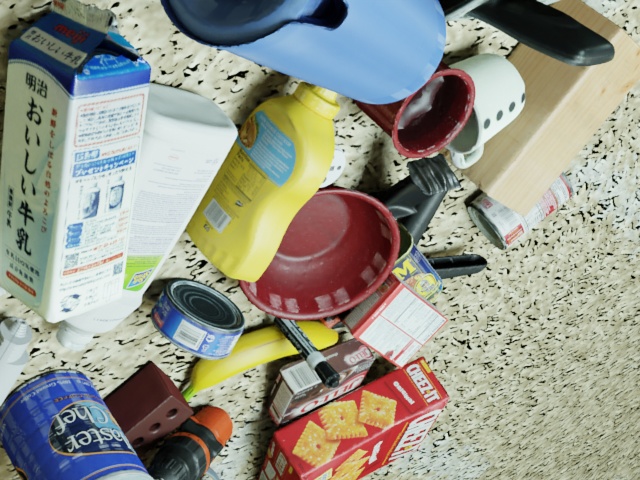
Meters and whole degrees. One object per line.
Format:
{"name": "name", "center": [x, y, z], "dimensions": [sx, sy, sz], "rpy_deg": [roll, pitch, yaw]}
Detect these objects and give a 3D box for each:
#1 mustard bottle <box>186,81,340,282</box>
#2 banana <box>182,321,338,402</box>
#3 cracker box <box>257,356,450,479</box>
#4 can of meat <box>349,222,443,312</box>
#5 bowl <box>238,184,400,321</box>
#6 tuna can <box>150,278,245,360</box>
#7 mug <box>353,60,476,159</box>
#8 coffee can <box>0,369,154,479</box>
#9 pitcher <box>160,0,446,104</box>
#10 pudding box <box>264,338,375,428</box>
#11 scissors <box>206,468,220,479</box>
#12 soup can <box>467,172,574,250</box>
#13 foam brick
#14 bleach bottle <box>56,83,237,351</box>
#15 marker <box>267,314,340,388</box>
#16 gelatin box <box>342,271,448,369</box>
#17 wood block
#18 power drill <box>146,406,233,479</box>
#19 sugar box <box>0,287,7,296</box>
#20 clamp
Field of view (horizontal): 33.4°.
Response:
{"name": "mustard bottle", "center": [-0.040, -0.064, 0.925], "dimensions": [0.058, 0.096, 0.192], "rpy_deg": [16, 114, -46]}
{"name": "banana", "center": [-0.059, 0.118, 1.143], "dimensions": [0.197, 0.037, 0.070], "rpy_deg": [-17, 161, -26]}
{"name": "cracker box", "center": [0.038, 0.245, 1.294], "dimensions": [0.213, 0.072, 0.164], "rpy_deg": [-23, 155, -24]}
{"name": "can of meat", "center": [0.070, 0.045, 1.120], "dimensions": [0.102, 0.057, 0.084], "rpy_deg": [-39, 129, 1]}
{"name": "bowl", "center": [-0.007, 0.001, 1.033], "dimensions": [0.162, 0.055, 0.162], "rpy_deg": [-10, 131, -11]}
{"name": "tuna can", "center": [-0.114, 0.073, 1.004], "dimensions": [0.085, 0.086, 0.034], "rpy_deg": [10, 118, -47]}
{"name": "mug", "center": [0.084, -0.128, 0.986], "dimensions": [0.093, 0.082, 0.117], "rpy_deg": [-35, 143, -10]}
{"name": "coffee can", "center": [-0.226, 0.204, 0.985], "dimensions": [0.102, 0.140, 0.103], "rpy_deg": [-24, 140, -23]}
{"name": "pitcher", "center": [-0.006, -0.181, 0.774], "dimensions": [0.145, 0.149, 0.242], "rpy_deg": [-10, 170, 26]}
{"name": "pudding box", "center": [-0.001, 0.162, 1.218], "dimensions": [0.113, 0.039, 0.090], "rpy_deg": [-18, 152, -27]}
{"name": "scissors", "center": [-0.116, 0.322, 1.255], "dimensions": [0.096, 0.016, 0.201], "rpy_deg": [-38, 124, 12]}
{"name": "soup can", "center": [0.227, -0.044, 1.210], "dimensions": [0.102, 0.069, 0.068], "rpy_deg": [-39, 143, -4]}
{"name": "foam brick", "center": [-0.177, 0.172, 1.072], "dimensions": [0.078, 0.051, 0.053], "rpy_deg": [-40, 144, -3]}
{"name": "bleach bottle", "center": [-0.167, -0.009, 0.895], "dimensions": [0.102, 0.068, 0.251], "rpy_deg": [6, 124, -45]}
{"name": "marker", "center": [-0.017, 0.109, 1.097], "dimensions": [0.020, 0.121, 0.020], "rpy_deg": [-24, 139, -23]}
{"name": "gelatin box", "center": [0.077, 0.082, 1.091], "dimensions": [0.073, 0.030, 0.089], "rpy_deg": [-48, 129, 7]}
{"name": "wood block", "center": [0.230, -0.138, 1.101], "dimensions": [0.206, 0.091, 0.090], "rpy_deg": [-52, 142, 13]}
{"name": "power drill", "center": [-0.174, 0.269, 1.111], "dimensions": [0.188, 0.057, 0.184], "rpy_deg": [-50, 175, 17]}
{"name": "sugar box", "center": [-0.336, 0.043, 0.806], "dimensions": [0.176, 0.048, 0.093], "rpy_deg": [-29, 141, -16]}
{"name": "clamp", "center": [0.084, 0.021, 1.171], "dimensions": [0.210, 0.036, 0.164], "rpy_deg": [-30, 132, -10]}
